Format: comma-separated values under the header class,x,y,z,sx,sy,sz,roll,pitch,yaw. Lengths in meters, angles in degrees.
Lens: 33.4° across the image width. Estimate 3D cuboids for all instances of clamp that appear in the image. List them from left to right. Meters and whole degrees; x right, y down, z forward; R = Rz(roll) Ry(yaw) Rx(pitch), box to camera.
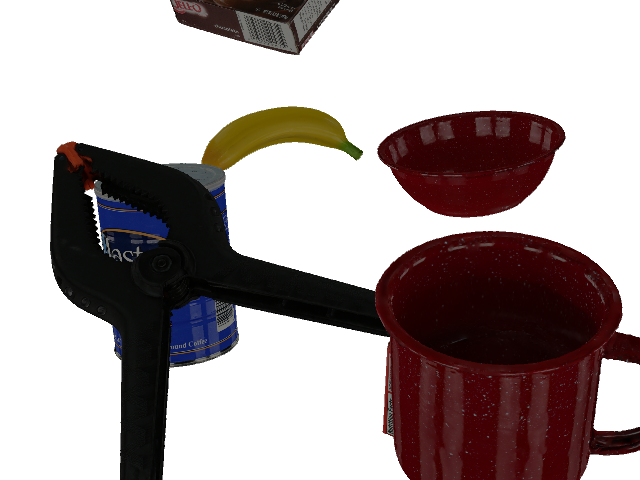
class,x,y,z,sx,sy,sz,roll,pitch,yaw
clamp,-0.069,0.019,0.561,0.164,0.210,0.036,-28,-28,-13

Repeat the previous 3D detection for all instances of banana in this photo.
class,x,y,z,sx,sy,sz,roll,pitch,yaw
banana,-0.046,-0.107,1.102,0.197,0.037,0.070,-10,48,-34

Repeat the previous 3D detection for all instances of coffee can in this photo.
class,x,y,z,sx,sy,sz,roll,pitch,yaw
coffee can,-0.121,0.017,0.853,0.103,0.140,0.103,-4,16,1

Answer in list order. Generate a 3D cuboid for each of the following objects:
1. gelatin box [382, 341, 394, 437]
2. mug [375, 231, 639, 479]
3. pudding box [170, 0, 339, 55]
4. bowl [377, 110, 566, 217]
class,x,y,z,sx,sy,sz,roll,pitch,yaw
gelatin box,0.083,0.100,0.656,0.089,0.073,0.030,20,40,27
mug,0.081,0.056,0.425,0.117,0.081,0.093,6,34,15
pudding box,-0.044,-0.192,0.800,0.114,0.090,0.039,21,-28,23
bowl,0.133,-0.063,0.933,0.162,0.055,0.162,-8,23,3
